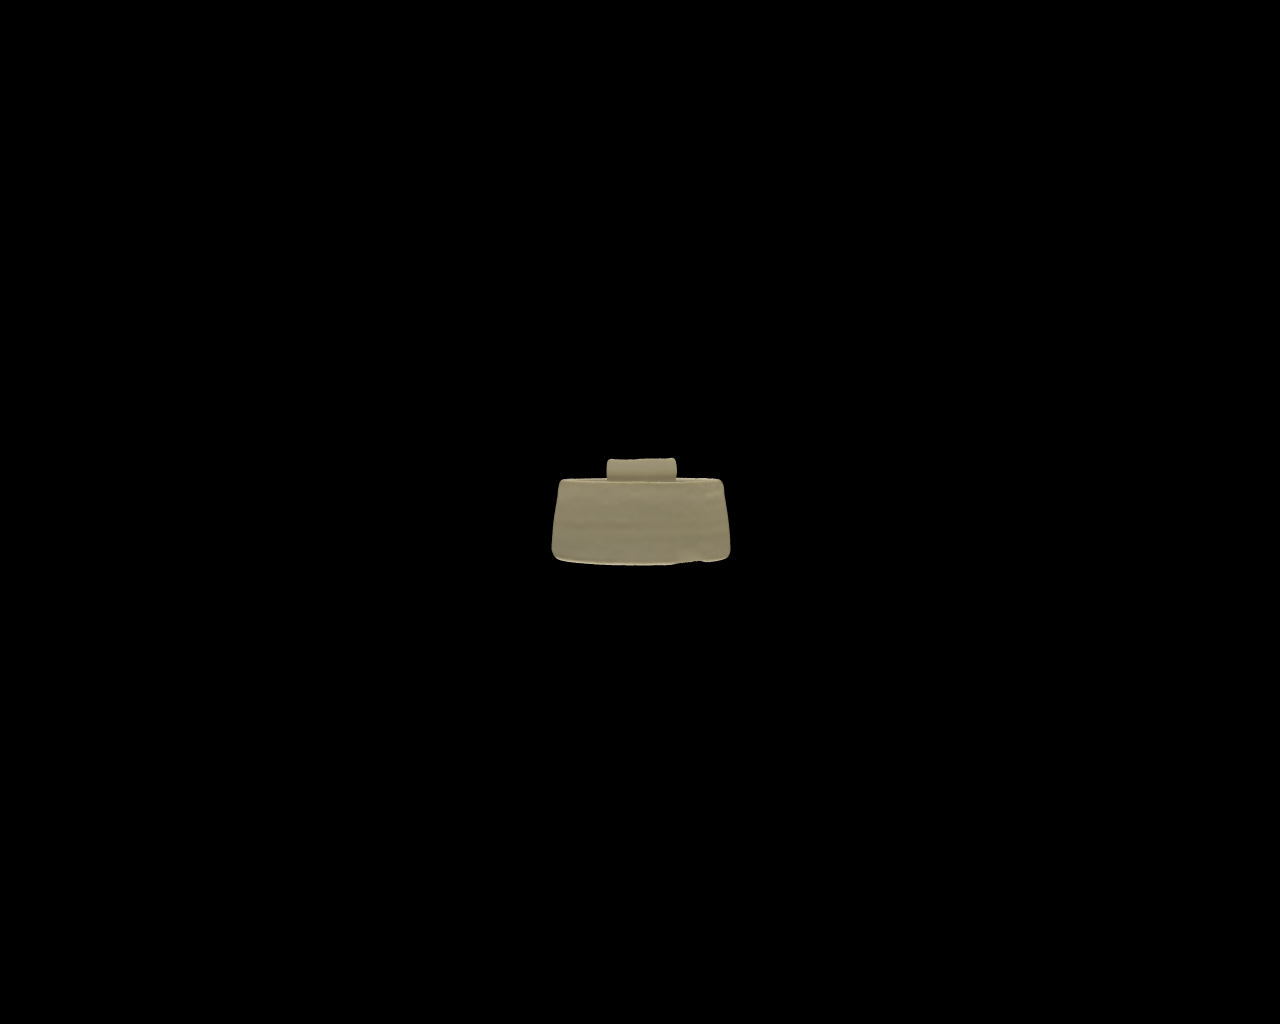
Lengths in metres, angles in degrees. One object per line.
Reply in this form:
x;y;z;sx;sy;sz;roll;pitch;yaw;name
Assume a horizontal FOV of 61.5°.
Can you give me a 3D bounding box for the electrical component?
0.001;-0.003;0.650;0.108;0.060;0.108;0;2;0;electrical component
